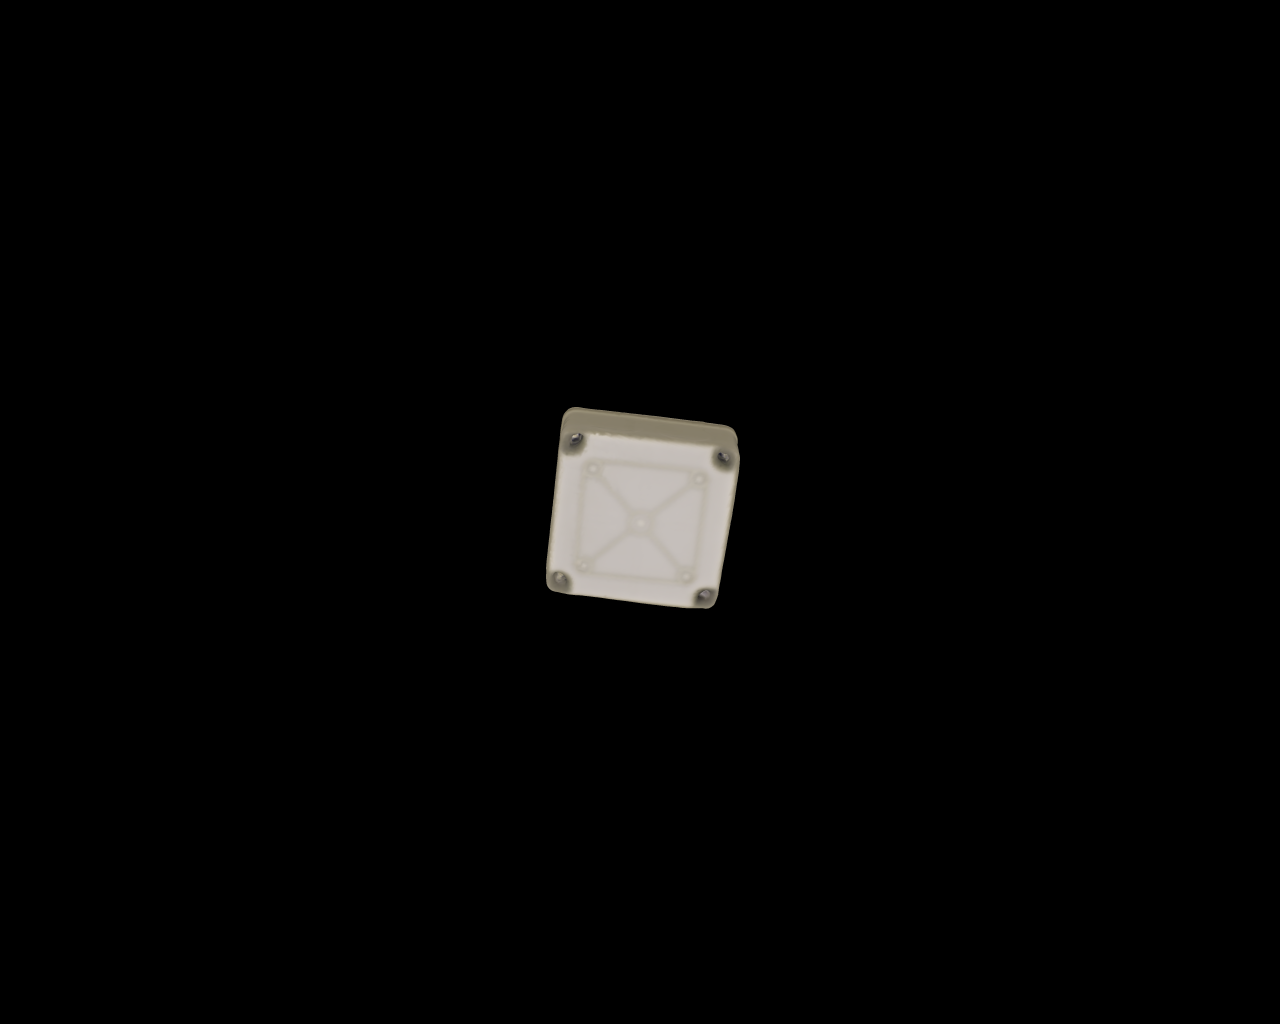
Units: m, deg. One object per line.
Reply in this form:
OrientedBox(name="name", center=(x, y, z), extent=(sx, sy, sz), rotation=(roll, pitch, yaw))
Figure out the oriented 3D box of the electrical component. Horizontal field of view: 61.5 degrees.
OrientedBox(name="electrical component", center=(0.001, -0.003, 0.650), extent=(0.109, 0.108, 0.056), rotation=(7, 20, -2))
